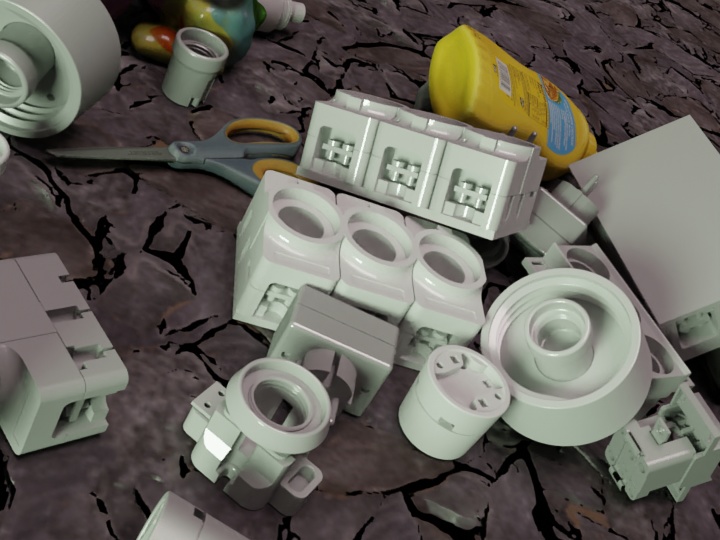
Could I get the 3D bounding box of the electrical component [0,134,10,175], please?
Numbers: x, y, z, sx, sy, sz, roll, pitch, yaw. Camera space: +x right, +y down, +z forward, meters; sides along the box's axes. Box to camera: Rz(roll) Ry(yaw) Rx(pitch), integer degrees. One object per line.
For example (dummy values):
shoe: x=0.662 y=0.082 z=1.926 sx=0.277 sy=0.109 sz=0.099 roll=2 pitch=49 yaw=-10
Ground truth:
electrical component: x=-0.225 y=-0.056 z=0.615 sx=0.040 sy=0.046 sz=0.040 roll=19 pitch=38 yaw=-16

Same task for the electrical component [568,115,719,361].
electrical component: x=0.248 y=-0.025 z=0.830 sx=0.105 sy=0.060 sz=0.186 roll=-22 pitch=44 yaw=5

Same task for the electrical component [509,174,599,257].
electrical component: x=0.155 y=-0.042 z=0.821 sx=0.047 sy=0.076 sz=0.066 roll=42 pitch=-1 yaw=15

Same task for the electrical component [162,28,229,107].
electrical component: x=-0.123 y=-0.149 z=0.794 sx=0.040 sy=0.046 sz=0.040 roll=19 pitch=38 yaw=-16

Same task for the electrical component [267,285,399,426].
electrical component: x=-0.020 y=0.059 z=0.624 sx=0.066 sy=0.047 sz=0.076 roll=25 pitch=37 yaw=-8

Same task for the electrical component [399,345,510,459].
electrical component: x=0.055 y=0.081 z=0.651 sx=0.055 sy=0.047 sz=0.055 roll=19 pitch=38 yaw=-16

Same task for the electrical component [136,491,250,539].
electrical component: x=-0.080 y=0.136 z=0.488 sx=0.047 sy=0.055 sz=0.055 roll=30 pitch=36 yaw=-8

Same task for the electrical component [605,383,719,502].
electrical component: x=0.196 y=0.115 z=0.693 sx=0.064 sy=0.081 sz=0.042 roll=-13 pitch=51 yaw=-15

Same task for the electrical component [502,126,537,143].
electrical component: x=0.113 y=-0.083 z=0.857 sx=0.066 sy=0.076 sz=0.047 roll=11 pitch=41 yaw=-25

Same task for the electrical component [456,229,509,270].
electrical component: x=0.090 y=-0.029 z=0.811 sx=0.040 sy=0.040 sz=0.046 roll=21 pitch=33 yaw=-14

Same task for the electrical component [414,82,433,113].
electrical component: x=0.065 y=-0.149 z=0.937 sx=0.035 sy=0.035 sz=0.061 roll=23 pitch=35 yaw=-11

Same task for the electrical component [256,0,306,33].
electrical component: x=-0.077 y=-0.224 z=0.917 sx=0.062 sy=0.043 sz=0.043 roll=2 pitch=45 yaw=-35

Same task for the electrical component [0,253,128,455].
electrical component: x=-0.167 y=0.041 z=0.540 sx=0.056 sy=0.050 sz=0.089 roll=-11 pitch=53 yaw=-43

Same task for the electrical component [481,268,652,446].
electrical component: x=0.128 y=0.049 z=0.680 sx=0.108 sy=0.060 sz=0.108 roll=-8 pitch=57 yaw=13

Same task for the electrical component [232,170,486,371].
electrical component: x=0.000 y=0.000 z=0.694 sx=0.150 sy=0.061 sz=0.089 roll=17 pitch=39 yaw=-18

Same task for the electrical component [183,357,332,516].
electrical component: x=-0.050 y=0.083 z=0.567 sx=0.078 sy=0.057 sz=0.058 roll=38 pitch=37 yaw=10

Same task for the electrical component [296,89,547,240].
electrical component: x=0.046 y=-0.077 z=0.757 sx=0.150 sy=0.061 sz=0.089 roll=20 pitch=14 yaw=20

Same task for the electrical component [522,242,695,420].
electrical component: x=0.166 y=0.046 z=0.756 sx=0.079 sy=0.063 sz=0.121 roll=0 pitch=46 yaw=-35

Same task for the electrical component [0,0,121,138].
electrical component: x=-0.211 y=-0.133 z=0.668 sx=0.108 sy=0.108 sz=0.060 roll=28 pitch=43 yaw=-5
